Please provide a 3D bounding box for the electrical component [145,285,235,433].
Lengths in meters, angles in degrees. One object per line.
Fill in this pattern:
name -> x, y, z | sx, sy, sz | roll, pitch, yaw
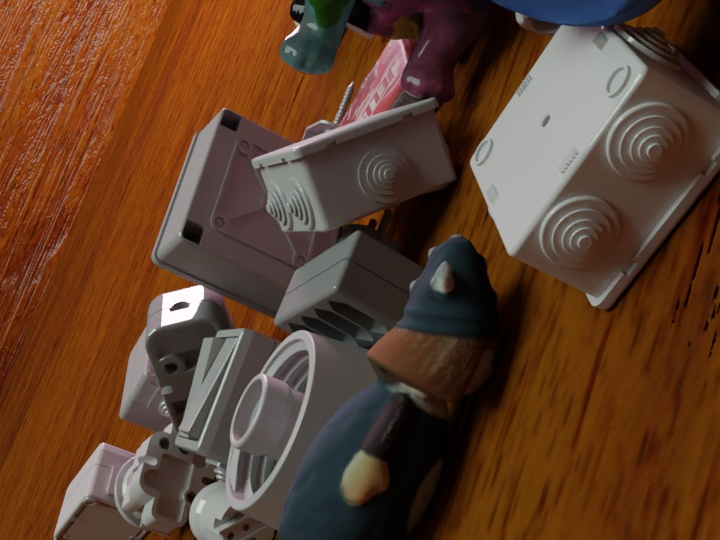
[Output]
electrical component -> -0.112, 0.062, 0.748 | 0.059, 0.054, 0.095 | -106, 2, -62

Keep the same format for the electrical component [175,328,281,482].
electrical component -> -0.077, 0.088, 0.673 | 0.062, 0.061, 0.096 | -11, 56, 67

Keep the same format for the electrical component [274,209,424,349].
electrical component -> 0.000, 0.000, 0.598 | 0.083, 0.047, 0.075 | -30, 34, 59

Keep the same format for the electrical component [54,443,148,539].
electrical component -> -0.199, 0.183, 0.875 | 0.096, 0.062, 0.061 | -49, 25, 40

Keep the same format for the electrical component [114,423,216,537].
electrical component -> -0.141, 0.153, 0.768 | 0.057, 0.058, 0.078 | -40, 32, 45

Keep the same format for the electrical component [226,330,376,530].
electrical component -> -0.033, 0.083, 0.563 | 0.108, 0.060, 0.108 | -52, 23, 34

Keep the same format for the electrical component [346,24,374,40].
electrical component -> 0.016, -0.223, 0.807 | 0.089, 0.056, 0.050 | -43, 29, 47

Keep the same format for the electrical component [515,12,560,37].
electrical component -> 0.098, -0.148, 0.529 | 0.035, 0.035, 0.061 | -9, 66, 67

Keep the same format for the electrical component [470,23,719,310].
electrical component -> 0.090, -0.048, 0.418 | 0.099, 0.048, 0.099 | -57, 21, 24

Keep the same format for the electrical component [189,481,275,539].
electrical component -> -0.074, 0.147, 0.629 | 0.046, 0.040, 0.040 | -4, 64, 63

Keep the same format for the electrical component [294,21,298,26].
electrical component -> -0.030, -0.229, 0.959 | 0.046, 0.040, 0.040 | -52, 23, 20

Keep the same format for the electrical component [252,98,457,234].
electrical component -> -0.003, -0.057, 0.609 | 0.100, 0.100, 0.048 | 5, 116, 70

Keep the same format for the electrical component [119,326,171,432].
electrical component -> -0.154, 0.093, 0.864 | 0.061, 0.062, 0.096 | -56, 22, 26

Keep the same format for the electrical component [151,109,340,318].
electrical component -> -0.072, -0.036, 0.734 | 0.056, 0.109, 0.108 | -31, 39, 54
